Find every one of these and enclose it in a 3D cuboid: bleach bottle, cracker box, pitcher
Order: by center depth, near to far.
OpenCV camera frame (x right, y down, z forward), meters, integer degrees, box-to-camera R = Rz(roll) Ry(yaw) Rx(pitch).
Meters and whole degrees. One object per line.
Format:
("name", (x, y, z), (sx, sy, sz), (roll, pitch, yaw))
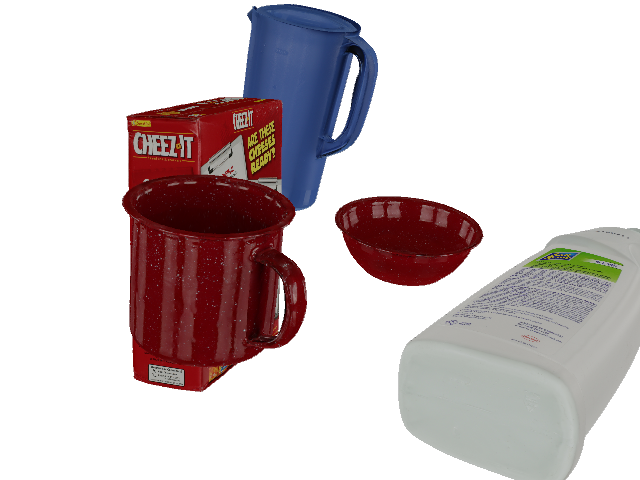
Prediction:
("bleach bottle", (0.148, 0.045, 0.619), (0.103, 0.068, 0.250), (14, 26, 32))
("cracker box", (-0.092, -0.004, 0.878), (0.072, 0.214, 0.164), (5, 13, 19))
("pitcher", (-0.028, -0.160, 1.311), (0.144, 0.243, 0.149), (5, 23, -15))

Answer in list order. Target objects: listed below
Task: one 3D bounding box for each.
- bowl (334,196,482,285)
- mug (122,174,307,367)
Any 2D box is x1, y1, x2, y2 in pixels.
("bowl", (0.093, 0.005, 1.167), (0.162, 0.055, 0.162), (5, 24, -2))
("mug", (-0.054, 0.021, 0.584), (0.117, 0.081, 0.093), (21, 27, 33))
